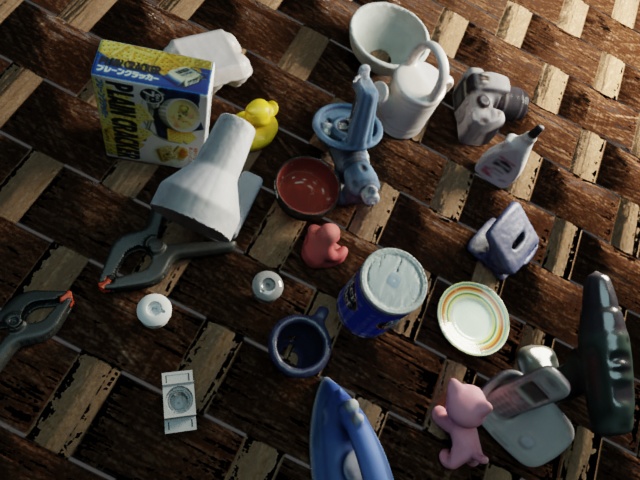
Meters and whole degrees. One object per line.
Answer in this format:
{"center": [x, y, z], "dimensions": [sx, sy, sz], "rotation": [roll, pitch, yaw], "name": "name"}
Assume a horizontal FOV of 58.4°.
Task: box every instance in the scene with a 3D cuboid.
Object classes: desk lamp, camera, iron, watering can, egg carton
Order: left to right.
{"center": [-0.203, -0.314, 1.023], "dimensions": [0.150, 0.069, 0.107], "rotation": [-23, 75, -22], "name": "egg carton"}
{"center": [-0.157, -0.078, 0.852], "dimensions": [0.118, 0.213, 0.203], "rotation": [23, 63, -4], "name": "desk lamp"}
{"center": [0.053, 0.304, 0.781], "dimensions": [0.119, 0.141, 0.258], "rotation": [-10, 70, -18], "name": "iron"}
{"center": [0.170, -0.272, 1.034], "dimensions": [0.101, 0.194, 0.173], "rotation": [45, 64, 7], "name": "watering can"}
{"center": [0.345, -0.267, 1.130], "dimensions": [0.137, 0.100, 0.143], "rotation": [6, 66, -12], "name": "camera"}

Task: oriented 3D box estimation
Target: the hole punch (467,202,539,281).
{"center": [0.337, 0.001, 1.017], "dimensions": [0.101, 0.091, 0.109], "rotation": [43, 64, 6], "name": "hole punch"}

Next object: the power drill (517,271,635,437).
{"center": [0.396, 0.187, 0.886], "dimensions": [0.076, 0.208, 0.229], "rotation": [0, 67, -14], "name": "power drill"}

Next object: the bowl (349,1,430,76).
{"center": [0.130, -0.386, 1.140], "dimensions": [0.168, 0.074, 0.167], "rotation": [6, 66, -12], "name": "bowl"}

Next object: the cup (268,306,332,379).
{"center": [-0.031, 0.155, 0.850], "dimensions": [0.091, 0.095, 0.118], "rotation": [34, 63, 2], "name": "cup"}

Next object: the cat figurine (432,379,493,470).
{"center": [0.219, 0.272, 0.853], "dimensions": [0.067, 0.117, 0.128], "rotation": [-5, 68, -16], "name": "cat figurine"}

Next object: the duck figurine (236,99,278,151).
{"center": [-0.115, -0.206, 0.990], "dimensions": [0.105, 0.086, 0.077], "rotation": [-32, 78, -24], "name": "duck figurine"}

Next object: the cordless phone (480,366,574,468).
{"center": [0.325, 0.257, 0.849], "dimensions": [0.147, 0.185, 0.094], "rotation": [43, 64, 6], "name": "cordless phone"}

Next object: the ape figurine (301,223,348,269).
{"center": [0.009, 0.003, 0.928], "dimensions": [0.076, 0.092, 0.077], "rotation": [-28, 76, -24], "name": "ape figurine"}

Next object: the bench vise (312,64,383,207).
{"center": [0.071, -0.170, 0.949], "dimensions": [0.122, 0.219, 0.207], "rotation": [-29, 77, -24], "name": "bench vise"}

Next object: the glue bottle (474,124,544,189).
{"center": [0.354, -0.160, 1.045], "dimensions": [0.078, 0.173, 0.037], "rotation": [31, 63, 0], "name": "glue bottle"}
